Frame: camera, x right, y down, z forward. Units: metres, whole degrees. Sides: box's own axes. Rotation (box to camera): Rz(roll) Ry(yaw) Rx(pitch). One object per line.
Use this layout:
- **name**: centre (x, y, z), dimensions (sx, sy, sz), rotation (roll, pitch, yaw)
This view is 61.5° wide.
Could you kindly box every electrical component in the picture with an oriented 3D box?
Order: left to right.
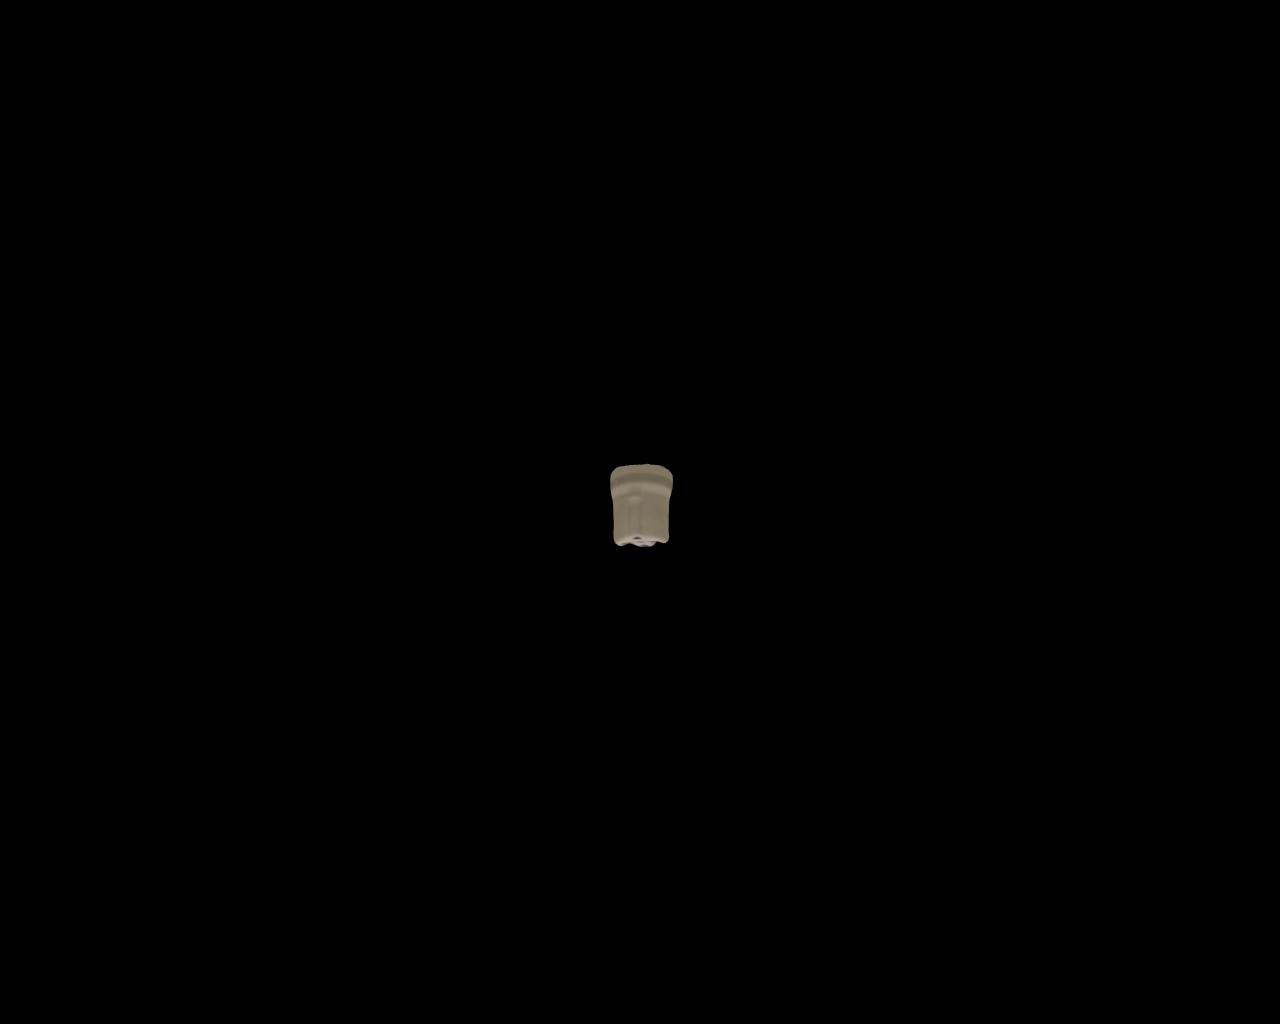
- **electrical component**: centre (0.001, -0.003, 0.650), dimensions (0.040, 0.046, 0.040), rotation (0, -19, 0)
